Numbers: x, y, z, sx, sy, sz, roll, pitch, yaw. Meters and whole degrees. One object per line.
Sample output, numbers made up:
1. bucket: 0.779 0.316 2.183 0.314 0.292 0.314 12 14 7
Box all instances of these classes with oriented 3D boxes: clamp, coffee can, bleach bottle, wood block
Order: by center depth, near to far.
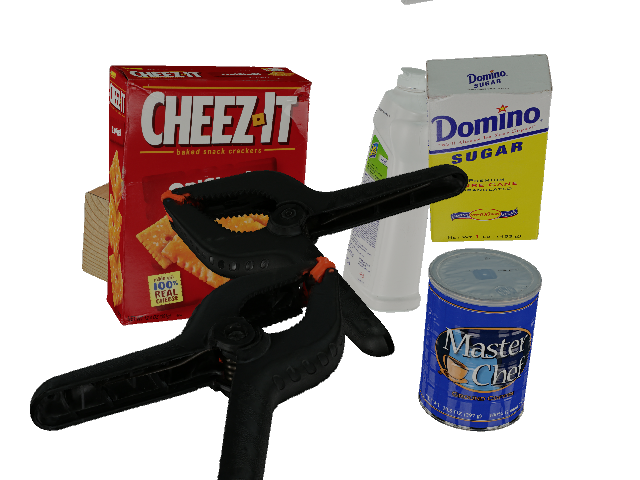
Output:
1. clamp: -0.036 0.065 0.505 0.120 0.039 0.171 33 48 29
2. clamp: -0.010 -0.012 0.735 0.210 0.036 0.164 17 51 26
3. coffee can: 0.148 0.092 1.001 0.103 0.140 0.103 1 26 -1
4. wood block: -0.145 -0.029 1.116 0.090 0.091 0.205 22 30 22
5. bleach bottle: 0.082 -0.057 1.140 0.068 0.251 0.103 -1 23 -24

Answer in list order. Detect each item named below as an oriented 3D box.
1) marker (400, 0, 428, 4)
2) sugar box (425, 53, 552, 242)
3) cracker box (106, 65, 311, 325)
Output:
1. marker: 0.093 -0.121 0.466 0.121 0.020 0.020 -10 1 -7
2. sugar box: 0.131 -0.068 0.850 0.093 0.048 0.176 -2 -36 7
3. cracker box: -0.099 -0.040 0.929 0.164 0.214 0.072 -3 20 -23
